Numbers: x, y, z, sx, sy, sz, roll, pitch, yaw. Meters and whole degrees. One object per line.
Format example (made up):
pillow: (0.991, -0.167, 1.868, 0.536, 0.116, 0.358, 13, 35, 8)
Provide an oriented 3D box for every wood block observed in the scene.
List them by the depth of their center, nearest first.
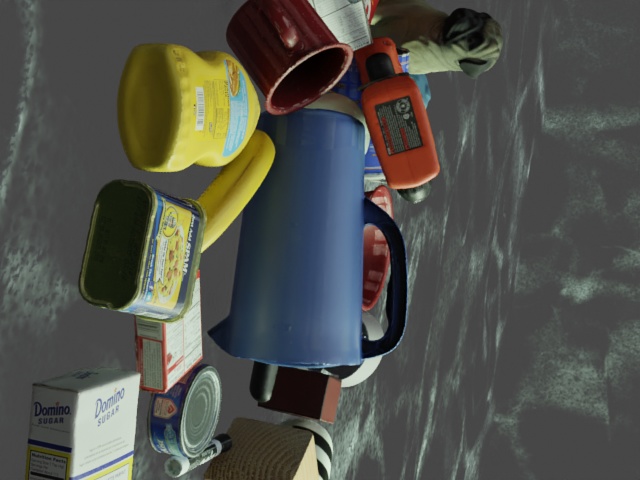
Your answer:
wood block: (-0.052, 0.297, 1.135, 0.090, 0.091, 0.206, -61, 152, -47)

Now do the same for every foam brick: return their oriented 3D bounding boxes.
foam brick: (-0.023, 0.171, 1.190, 0.053, 0.078, 0.051, 36, 65, -67)

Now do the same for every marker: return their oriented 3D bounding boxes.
marker: (-0.114, 0.205, 1.024, 0.121, 0.020, 0.020, -4, 101, -72)

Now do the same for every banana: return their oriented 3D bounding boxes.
banana: (-0.083, -0.041, 0.931, 0.037, 0.070, 0.197, 43, 45, -15)

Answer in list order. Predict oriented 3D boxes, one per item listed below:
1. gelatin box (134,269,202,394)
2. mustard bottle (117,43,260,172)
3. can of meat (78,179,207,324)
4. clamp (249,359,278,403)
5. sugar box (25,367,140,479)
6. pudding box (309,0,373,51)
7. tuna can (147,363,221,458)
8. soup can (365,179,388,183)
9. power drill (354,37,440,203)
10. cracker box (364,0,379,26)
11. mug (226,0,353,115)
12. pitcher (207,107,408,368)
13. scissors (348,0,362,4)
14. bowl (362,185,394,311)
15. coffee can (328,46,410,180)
gelatin box: (-0.129, 0.075, 0.907, 0.073, 0.030, 0.089, -46, 140, -63)
mustard bottle: (-0.096, -0.108, 0.879, 0.191, 0.058, 0.096, -18, 109, -69)
can of meat: (-0.135, 0.009, 0.817, 0.083, 0.057, 0.102, 25, 73, -68)
clamp: (-0.039, 0.056, 1.124, 0.164, 0.036, 0.210, -43, 128, -41)
sugar box: (-0.178, 0.187, 0.786, 0.093, 0.048, 0.176, -3, 97, -71)
pudding box: (-0.001, -0.226, 1.059, 0.113, 0.090, 0.039, 72, -7, -56)
tuna can: (-0.120, 0.151, 0.958, 0.086, 0.034, 0.086, 9, 90, -72)
soup can: (0.060, -0.124, 1.323, 0.068, 0.069, 0.102, -3, 101, -71)
power drill: (0.080, -0.109, 1.083, 0.187, 0.057, 0.184, -93, 164, -75)
cracker box: (0.033, -0.337, 1.144, 0.164, 0.072, 0.213, 70, 34, -54)
mug: (-0.032, -0.175, 0.942, 0.093, 0.081, 0.117, -35, 164, 0)
pitcher: (-0.007, 0.001, 1.025, 0.149, 0.145, 0.243, 8, 85, -44)
scissors: (-0.009, -0.310, 0.975, 0.202, 0.016, 0.096, 67, 19, 7)
bowl: (0.046, 0.006, 1.356, 0.162, 0.055, 0.162, 9, 90, -72)
coffee can: (0.048, -0.149, 1.221, 0.102, 0.103, 0.140, -38, 133, -64)
